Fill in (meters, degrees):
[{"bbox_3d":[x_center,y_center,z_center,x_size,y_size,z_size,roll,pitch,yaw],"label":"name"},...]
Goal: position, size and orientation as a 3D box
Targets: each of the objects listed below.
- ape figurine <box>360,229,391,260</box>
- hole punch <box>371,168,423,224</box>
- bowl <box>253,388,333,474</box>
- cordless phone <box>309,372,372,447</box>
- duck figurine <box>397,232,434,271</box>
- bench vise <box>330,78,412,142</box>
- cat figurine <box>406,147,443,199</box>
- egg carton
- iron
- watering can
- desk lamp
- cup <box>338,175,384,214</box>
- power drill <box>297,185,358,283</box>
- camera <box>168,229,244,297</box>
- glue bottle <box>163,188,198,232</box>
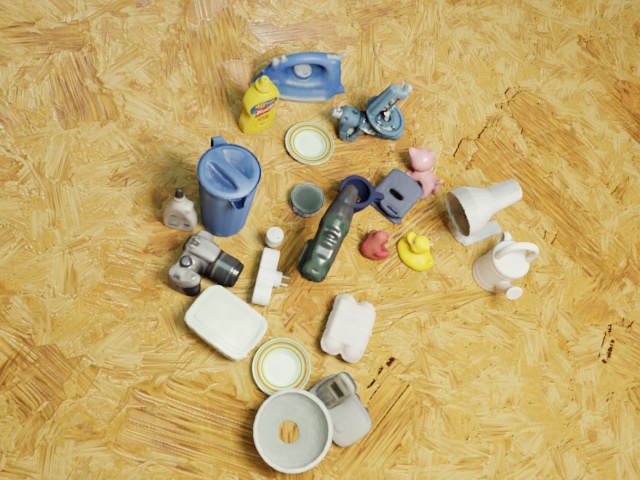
[{"bbox_3d":[0.143,0.006,1.411,0.076,0.092,0.078,-5,68,-15],"label":"ape figurine"},{"bbox_3d":[0.197,-0.112,1.475,0.108,0.091,0.101,40,64,5],"label":"hole punch"},{"bbox_3d":[-0.061,0.402,1.202,0.167,0.074,0.167,5,66,-11],"label":"bowl"},{"bbox_3d":[0.053,0.347,1.192,0.094,0.185,0.147,-35,79,-24],"label":"cordless phone"},{"bbox_3d":[0.248,0.024,1.432,0.078,0.086,0.104,-37,80,-24],"label":"duck figurine"},{"bbox_3d":[0.142,-0.326,1.482,0.208,0.219,0.121,-15,71,-19],"label":"bench vise"},{"bbox_3d":[0.279,-0.188,1.513,0.067,0.117,0.127,-28,76,-22],"label":"cat figurine"},{"bbox_3d":[0.067,0.203,1.321,0.107,0.069,0.150,22,64,-4],"label":"egg carton"},{"bbox_3d":[-0.054,-0.454,1.533,0.259,0.141,0.118,-5,69,-16],"label":"iron"},{"bbox_3d":[0.466,0.060,1.410,0.101,0.194,0.173,-12,71,-18],"label":"watering can"},{"bbox_3d":[0.398,-0.073,1.440,0.203,0.213,0.118,-19,73,-20],"label":"desk lamp"},{"bbox_3d":[0.095,-0.102,1.444,0.118,0.095,0.091,7,66,-10],"label":"cup"},{"bbox_3d":[0.012,0.005,1.315,0.075,0.208,0.230,24,64,-2],"label":"power drill"},{"bbox_3d":[-0.250,0.061,1.287,0.137,0.100,0.143,28,64,-1],"label":"camera"},{"bbox_3d":[-0.314,-0.072,1.288,0.078,0.173,0.037,15,65,-7],"label":"glue bottle"}]
